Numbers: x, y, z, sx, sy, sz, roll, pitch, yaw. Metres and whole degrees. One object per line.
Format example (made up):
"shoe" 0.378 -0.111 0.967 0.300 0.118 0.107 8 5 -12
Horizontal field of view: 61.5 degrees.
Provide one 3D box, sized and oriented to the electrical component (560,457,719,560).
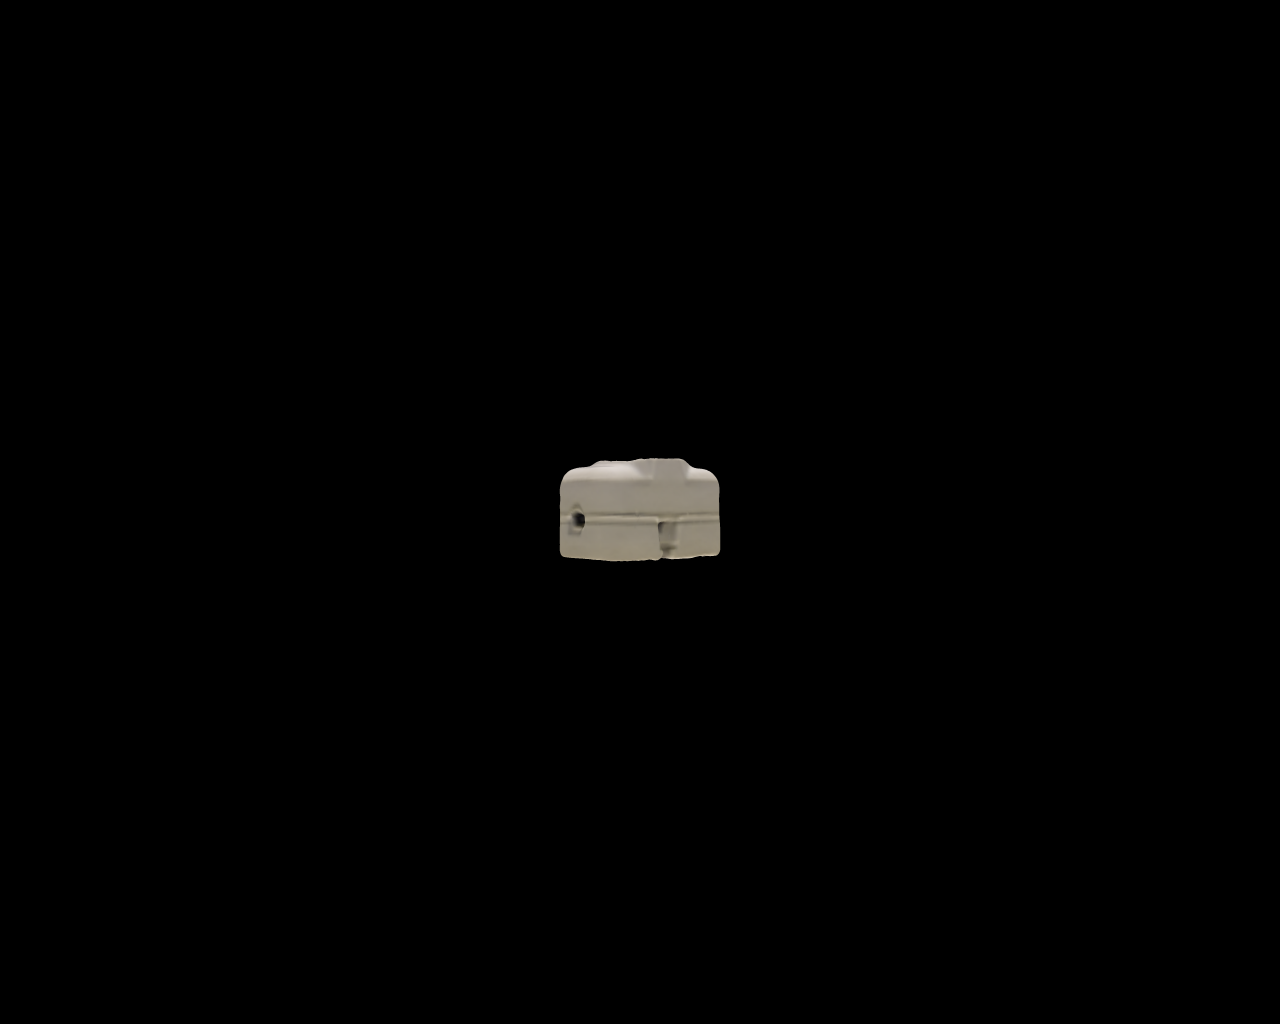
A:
"electrical component" 0.001 -0.003 0.650 0.095 0.059 0.053 0 0 -37
